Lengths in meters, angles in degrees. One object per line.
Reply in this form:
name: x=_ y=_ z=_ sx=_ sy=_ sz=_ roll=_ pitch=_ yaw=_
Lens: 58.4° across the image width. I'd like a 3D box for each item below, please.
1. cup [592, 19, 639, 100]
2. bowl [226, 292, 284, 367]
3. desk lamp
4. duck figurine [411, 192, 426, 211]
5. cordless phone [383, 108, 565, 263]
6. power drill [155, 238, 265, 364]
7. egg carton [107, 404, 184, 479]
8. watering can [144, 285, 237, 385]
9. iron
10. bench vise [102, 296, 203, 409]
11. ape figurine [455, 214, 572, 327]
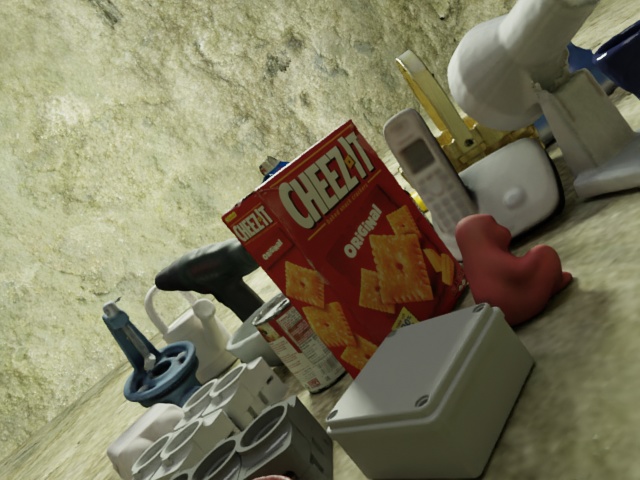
cup: x=0.388 y=-0.209 z=0.690 sx=0.091 sy=0.095 sz=0.118 roll=-36 pitch=8 yaw=11
bowl: x=-0.044 y=0.123 z=0.795 sx=0.167 sy=0.075 sz=0.167 roll=-37 pitch=7 yaw=6
desk lamp: x=0.247 y=-0.155 z=0.568 sx=0.118 sy=0.213 sz=0.203 roll=-40 pitch=8 yaw=-17
duck figurine: x=0.191 y=-0.107 z=1.043 sx=0.104 sy=0.086 sz=0.077 roll=-34 pitch=8 yaw=24
cordless phone: x=0.161 y=-0.079 z=0.623 sx=0.147 sy=0.185 sz=0.094 roll=-33 pitch=9 yaw=32
power drill: x=-0.153 y=0.098 z=0.949 sx=0.229 sy=0.208 sz=0.076 roll=-32 pitch=9 yaw=36
egg carton: x=-0.214 y=0.267 z=0.742 sx=0.107 sy=0.069 sz=0.150 roll=-42 pitch=9 yaw=-32
watering can: x=-0.232 y=0.154 z=1.037 sx=0.172 sy=0.194 sz=0.101 roll=-34 pitch=9 yaw=27
iron: x=0.347 y=-0.242 z=0.905 sx=0.258 sy=0.141 sz=0.118 roll=-38 pitch=8 yaw=-3
bench vise: x=-0.271 y=0.194 z=0.875 sx=0.207 sy=0.220 sz=0.122 roll=-31 pitch=10 yaw=43
ape figurine: x=0.146 y=0.018 z=0.466 sx=0.076 sy=0.092 sz=0.077 roll=-39 pitch=8 yaw=-10
